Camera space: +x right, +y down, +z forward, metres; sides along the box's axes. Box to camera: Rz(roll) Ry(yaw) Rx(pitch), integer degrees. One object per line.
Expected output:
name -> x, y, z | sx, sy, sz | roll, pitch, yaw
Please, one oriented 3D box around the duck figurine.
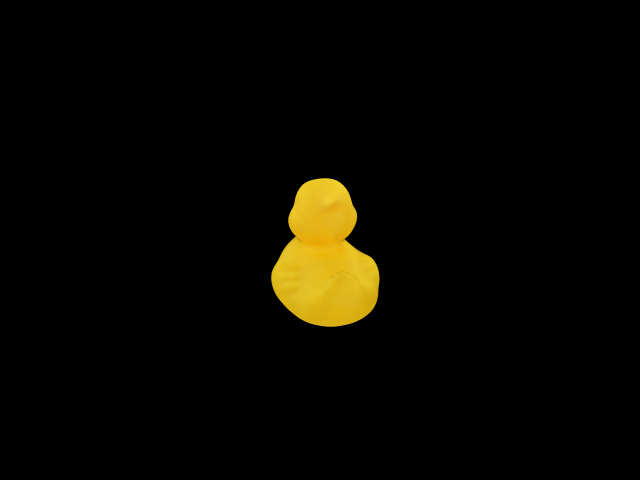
duck figurine -> 0.004, 0.001, 0.400 | 0.077, 0.086, 0.104 | -7, 31, -12
